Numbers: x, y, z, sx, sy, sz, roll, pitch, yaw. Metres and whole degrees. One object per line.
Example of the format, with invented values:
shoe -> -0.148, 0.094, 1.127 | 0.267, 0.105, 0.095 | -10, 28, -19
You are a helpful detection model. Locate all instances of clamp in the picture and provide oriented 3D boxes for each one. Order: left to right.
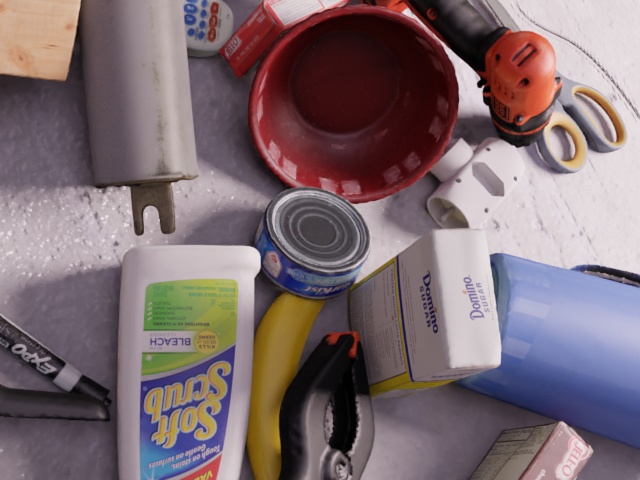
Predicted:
clamp -> -0.229, 0.112, 0.712 | 0.171, 0.039, 0.120 | 45, 69, -4
clamp -> -0.005, 0.163, 0.742 | 0.164, 0.036, 0.210 | 24, 66, -50

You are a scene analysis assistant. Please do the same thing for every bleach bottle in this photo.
bleach bottle -> -0.089, 0.132, 0.744 | 0.102, 0.068, 0.251 | 0, 78, -11

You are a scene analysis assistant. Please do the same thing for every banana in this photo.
banana -> -0.023, 0.110, 0.787 | 0.069, 0.037, 0.197 | 17, 71, -14

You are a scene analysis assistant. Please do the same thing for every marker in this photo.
marker -> -0.196, 0.081, 0.743 | 0.121, 0.020, 0.020 | 37, 68, -7

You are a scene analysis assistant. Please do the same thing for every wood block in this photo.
wood block -> -0.269, -0.168, 0.693 | 0.205, 0.091, 0.090 | 1, 112, -38

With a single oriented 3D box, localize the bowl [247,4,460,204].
bowl -> 0.023, -0.111, 0.823 | 0.162, 0.055, 0.162 | -3, 120, -6

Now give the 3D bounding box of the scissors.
scissors -> 0.184, -0.138, 0.934 | 0.201, 0.016, 0.096 | 40, 68, -6

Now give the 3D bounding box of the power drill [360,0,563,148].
power drill -> 0.113, -0.159, 0.853 | 0.188, 0.184, 0.057 | 43, 87, 14

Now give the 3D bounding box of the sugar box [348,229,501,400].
sugar box -> 0.069, 0.058, 0.756 | 0.048, 0.176, 0.093 | -1, 77, -19

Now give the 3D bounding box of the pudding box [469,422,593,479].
pudding box -> 0.141, 0.190, 0.796 | 0.039, 0.090, 0.113 | 45, 67, -3

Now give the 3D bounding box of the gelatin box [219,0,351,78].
gelatin box -> -0.026, -0.169, 0.826 | 0.089, 0.073, 0.030 | -34, 90, -39

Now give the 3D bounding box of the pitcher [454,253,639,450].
pitcher -> 0.227, 0.086, 0.842 | 0.242, 0.149, 0.145 | 17, 87, -11

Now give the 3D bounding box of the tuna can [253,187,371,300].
tuna can -> -0.005, 0.001, 0.805 | 0.086, 0.034, 0.086 | 12, 48, -13
